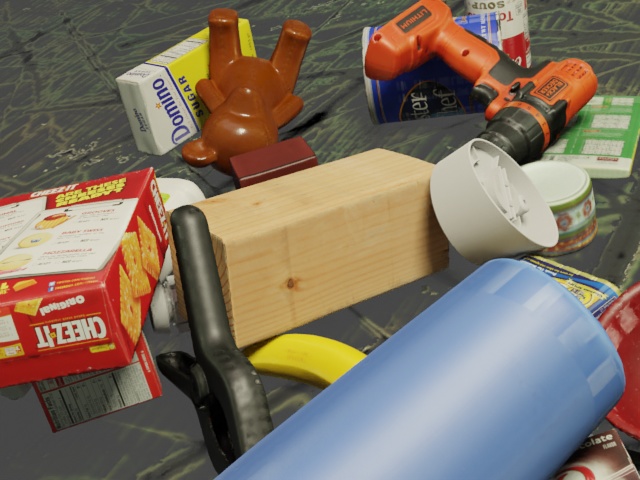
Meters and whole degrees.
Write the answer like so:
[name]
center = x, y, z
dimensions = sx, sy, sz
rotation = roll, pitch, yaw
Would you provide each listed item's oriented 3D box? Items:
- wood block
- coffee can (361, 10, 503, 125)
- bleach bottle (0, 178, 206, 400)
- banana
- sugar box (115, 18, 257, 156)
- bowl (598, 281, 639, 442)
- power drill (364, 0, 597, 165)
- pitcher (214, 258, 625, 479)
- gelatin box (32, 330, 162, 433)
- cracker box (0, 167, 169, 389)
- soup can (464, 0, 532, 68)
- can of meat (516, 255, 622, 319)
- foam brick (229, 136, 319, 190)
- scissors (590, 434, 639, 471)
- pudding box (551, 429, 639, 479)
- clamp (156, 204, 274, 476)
[wood block]
center = -0.005, 0.001, 0.838
dimensions = 0.205, 0.091, 0.090
rotation = -19, 26, -31
[coffee can]
center = 0.120, -0.177, 1.106
dimensions = 0.140, 0.103, 0.102
rotation = -5, 32, 11
[bleach bottle]
center = -0.190, 0.041, 0.909
dimensions = 0.103, 0.068, 0.250
rotation = 2, 36, 24
[banana]
center = 0.011, 0.106, 0.761
dimensions = 0.198, 0.037, 0.069
rotation = 17, 60, 40
[sugar box]
center = -0.142, -0.175, 1.203
dimensions = 0.048, 0.093, 0.176
rotation = 14, 41, 36
[bowl]
center = 0.252, 0.083, 0.671
dimensions = 0.162, 0.055, 0.162
rotation = -21, 34, 15
[power drill]
center = 0.134, -0.138, 0.971
dimensions = 0.188, 0.057, 0.184
rotation = 35, 52, 21
[pitcher]
center = 0.045, 0.124, 0.589
dimensions = 0.242, 0.145, 0.149
rotation = -40, 43, -16
[gelatin box]
center = -0.171, 0.096, 0.801
dimensions = 0.089, 0.073, 0.030
rotation = -18, 30, -7
[cracker box]
center = -0.207, 0.028, 0.788
dimensions = 0.164, 0.072, 0.213
rotation = -11, 23, 5
[soup can]
center = 0.194, -0.231, 1.165
dimensions = 0.068, 0.102, 0.068
rotation = -8, 32, 5
[can of meat]
center = 0.155, 0.059, 0.763
dimensions = 0.083, 0.057, 0.102
rotation = -31, 37, -31
[foam brick]
center = -0.042, -0.057, 1.019
dimensions = 0.078, 0.053, 0.051
rotation = -18, 32, -11
[scissors]
center = 0.168, 0.124, 0.691
dimensions = 0.202, 0.016, 0.096
rotation = 6, 22, 10
[pudding box]
center = 0.133, 0.165, 0.606
dimensions = 0.113, 0.039, 0.090
rotation = -19, 32, 5
[clamp]
center = -0.070, 0.088, 0.724
dimensions = 0.036, 0.165, 0.210
rotation = -9, 38, -23
